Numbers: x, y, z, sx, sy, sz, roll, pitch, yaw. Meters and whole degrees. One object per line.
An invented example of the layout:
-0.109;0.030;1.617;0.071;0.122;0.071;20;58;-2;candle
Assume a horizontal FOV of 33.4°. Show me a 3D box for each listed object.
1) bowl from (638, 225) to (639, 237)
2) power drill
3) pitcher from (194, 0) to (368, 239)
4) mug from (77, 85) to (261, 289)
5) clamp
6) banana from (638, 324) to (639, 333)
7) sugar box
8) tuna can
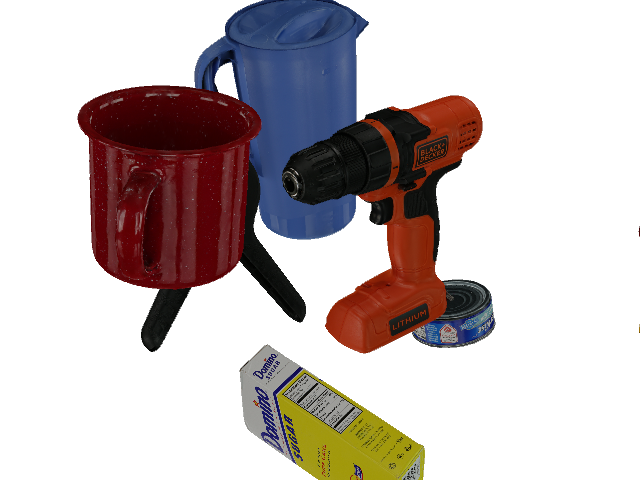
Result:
0.423;0.019;1.146;0.162;0.055;0.162;-1;25;0;bowl
0.046;-0.009;0.819;0.184;0.188;0.057;-21;39;-34;power drill
-0.032;-0.122;1.125;0.149;0.243;0.144;8;37;18;pitcher
-0.081;-0.022;0.551;0.093;0.081;0.117;7;28;3;mug
-0.085;-0.009;0.963;0.164;0.210;0.036;-1;1;-34;clamp
0.301;0.035;0.696;0.198;0.037;0.069;-2;33;1;banana
0.008;0.173;0.935;0.176;0.093;0.048;27;51;26;sugar box
0.133;0.073;1.085;0.086;0.034;0.086;-9;24;4;tuna can
